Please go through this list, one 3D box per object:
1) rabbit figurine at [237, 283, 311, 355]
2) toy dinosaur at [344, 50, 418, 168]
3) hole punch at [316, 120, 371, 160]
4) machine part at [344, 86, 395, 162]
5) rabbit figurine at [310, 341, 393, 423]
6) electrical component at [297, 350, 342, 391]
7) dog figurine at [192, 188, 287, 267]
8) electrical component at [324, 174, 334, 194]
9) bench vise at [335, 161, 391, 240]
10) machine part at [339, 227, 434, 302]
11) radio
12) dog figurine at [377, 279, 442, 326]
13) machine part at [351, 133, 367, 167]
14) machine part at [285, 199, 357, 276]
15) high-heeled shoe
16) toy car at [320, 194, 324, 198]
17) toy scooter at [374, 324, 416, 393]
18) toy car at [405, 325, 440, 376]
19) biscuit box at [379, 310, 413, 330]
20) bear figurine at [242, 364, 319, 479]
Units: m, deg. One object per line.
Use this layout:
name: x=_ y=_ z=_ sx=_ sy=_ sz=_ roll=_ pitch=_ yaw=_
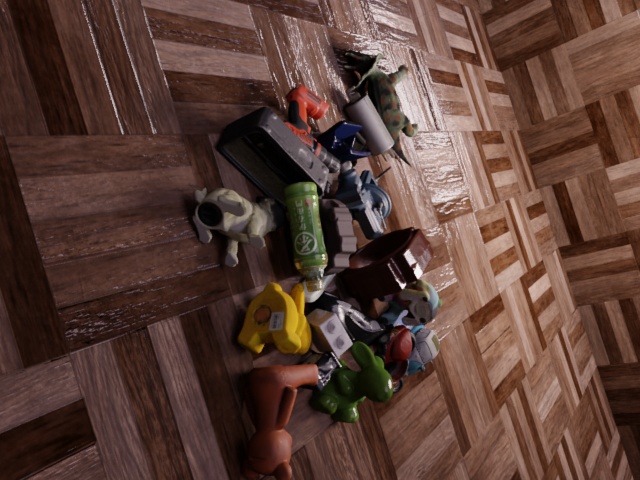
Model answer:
rabbit figurine: x=-0.076 y=0.167 z=1.076 sx=0.173 sy=0.122 sz=0.162 roll=48 pitch=32 yaw=-49
toy dinosaur: x=0.198 y=-0.404 z=1.638 sx=0.192 sy=0.131 sz=0.404 roll=-22 pitch=97 yaw=-41
hole punch: x=0.056 y=-0.238 z=1.380 sx=0.142 sy=0.116 sz=0.092 roll=-13 pitch=79 yaw=-54
machine part: x=0.144 y=-0.333 z=1.565 sx=0.243 sy=0.079 sz=0.079 roll=55 pitch=40 yaw=-20
rabbit figurine: x=0.090 y=0.308 z=1.150 sx=0.121 sy=0.170 sz=0.159 roll=47 pitch=44 yaw=-29
electrical component: x=-0.021 y=0.279 z=1.100 sx=0.119 sy=0.075 sz=0.047 roll=-44 pitch=109 yaw=-36
dog figurine: x=-0.157 y=-0.061 z=1.074 sx=0.172 sy=0.121 sz=0.191 roll=61 pitch=24 yaw=-19
electrical component: x=0.009 y=-0.158 z=1.281 sx=0.063 sy=0.021 sz=0.094 roll=46 pitch=39 yaw=-38
bench vise: x=0.109 y=-0.126 z=1.399 sx=0.223 sy=0.129 sz=0.241 roll=52 pitch=31 yaw=-16
machine part: x=0.161 y=0.056 z=1.319 sx=0.087 sy=0.201 sz=0.201 roll=60 pitch=39 yaw=-11
radio: x=-0.094 y=-0.169 z=1.153 sx=0.229 sy=0.131 sz=0.073 roll=42 pitch=44 yaw=-33
dog figurine: x=0.232 y=0.114 z=1.390 sx=0.219 sy=0.192 sz=0.108 roll=-56 pitch=135 yaw=-50
machine part: x=0.095 y=-0.257 z=1.505 sx=0.084 sy=0.039 sz=0.139 roll=52 pitch=39 yaw=-31
machine part: x=-0.002 y=-0.004 z=1.171 sx=0.056 sy=0.179 sz=0.179 roll=0 pitch=76 yaw=-48
high-heeled shoe: x=0.070 y=0.186 z=1.286 sx=0.145 sy=0.086 sz=0.248 roll=51 pitch=11 yaw=23
toy car: x=-0.048 y=-0.177 z=1.275 sx=0.073 sy=0.056 sz=0.201 roll=-42 pitch=108 yaw=-51
toy scooter: x=0.160 y=0.295 z=1.304 sx=0.135 sy=0.075 sz=0.183 roll=3 pitch=103 yaw=-38
toy car: x=0.269 y=0.288 z=1.441 sx=0.161 sy=0.103 sz=0.109 roll=-29 pitch=100 yaw=-50
biscuit box: x=0.222 y=0.204 z=1.450 sx=0.203 sy=0.059 sz=0.062 roll=-41 pitch=108 yaw=-50
bear figurine: x=-0.075 y=0.328 z=0.981 sx=0.132 sy=0.120 sz=0.196 roll=11 pitch=69 yaw=-53
